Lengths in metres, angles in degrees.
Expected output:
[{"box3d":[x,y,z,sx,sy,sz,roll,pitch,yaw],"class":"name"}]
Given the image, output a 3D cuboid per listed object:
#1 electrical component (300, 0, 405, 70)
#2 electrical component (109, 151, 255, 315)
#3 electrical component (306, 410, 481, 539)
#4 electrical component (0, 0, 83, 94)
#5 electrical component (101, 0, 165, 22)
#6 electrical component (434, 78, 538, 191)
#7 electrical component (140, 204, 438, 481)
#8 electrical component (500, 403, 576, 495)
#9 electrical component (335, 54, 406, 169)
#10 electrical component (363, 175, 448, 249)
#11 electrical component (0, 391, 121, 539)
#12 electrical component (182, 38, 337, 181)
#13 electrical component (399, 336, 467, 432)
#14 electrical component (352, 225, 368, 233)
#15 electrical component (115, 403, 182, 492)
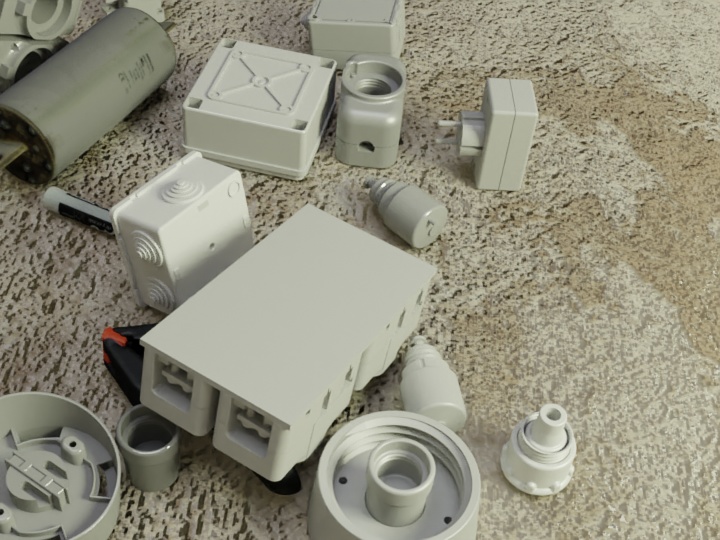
[{"box3d":[-0.008,-0.222,1.004,0.096,0.061,0.061,5,45,10],"class":"electrical component"},{"box3d":[-0.123,-0.023,0.772,0.048,0.099,0.100,21,47,31],"class":"electrical component"},{"box3d":[0.022,0.136,0.658,0.108,0.060,0.108,3,46,-3],"class":"electrical component"},{"box3d":[-0.309,-0.195,0.860,0.060,0.105,0.186,31,23,18],"class":"electrical component"},{"box3d":[-0.212,-0.264,1.016,0.081,0.063,0.042,-25,55,-27],"class":"electrical component"},{"box3d":[0.100,-0.112,0.889,0.076,0.083,0.047,2,46,-4],"class":"electrical component"},{"box3d":[-0.043,0.042,0.696,0.105,0.060,0.186,27,40,17],"class":"electrical component"},{"box3d":[0.118,0.111,0.691,0.048,0.062,0.048,3,46,-3],"class":"electrical component"},{"box3d":[0.010,-0.141,0.924,0.054,0.059,0.095,6,46,0],"class":"electrical component"},{"box3d":[0.034,-0.050,0.853,0.040,0.040,0.078,-32,57,-31],"class":"electrical component"},{"box3d":[-0.192,0.128,0.641,0.099,0.064,0.099,3,46,-3],"class":"electrical component"},{"box3d":[-0.084,-0.138,0.914,0.109,0.056,0.108,13,46,6],"class":"electrical component"},{"box3d":[0.046,0.078,0.731,0.040,0.040,0.078,-3,47,-9],"class":"electrical component"},{"box3d":[0.000,0.000,0.799,0.043,0.043,0.062,-18,52,-22],"class":"electrical component"},{"box3d":[-0.131,0.112,0.675,0.040,0.046,0.040,3,46,-3],"class":"electrical component"}]
